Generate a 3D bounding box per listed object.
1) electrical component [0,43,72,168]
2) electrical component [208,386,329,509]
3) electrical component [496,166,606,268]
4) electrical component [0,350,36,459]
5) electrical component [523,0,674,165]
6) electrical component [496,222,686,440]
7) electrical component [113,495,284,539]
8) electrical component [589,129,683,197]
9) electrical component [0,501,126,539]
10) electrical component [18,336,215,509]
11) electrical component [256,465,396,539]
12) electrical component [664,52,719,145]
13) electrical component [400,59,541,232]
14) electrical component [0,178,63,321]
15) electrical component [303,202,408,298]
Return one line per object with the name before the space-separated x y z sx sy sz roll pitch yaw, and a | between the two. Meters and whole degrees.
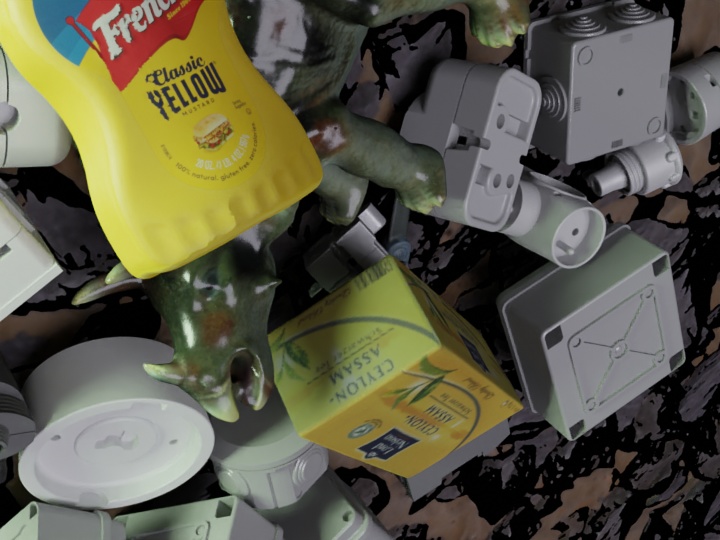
electrical component | -0.167 -0.085 0.494 0.059 0.095 0.053 -5 118 -30
electrical component | -0.059 0.106 0.680 0.080 0.080 0.051 -24 131 -19
electrical component | 0.108 -0.040 0.705 0.079 0.077 0.044 12 109 -36
electrical component | -0.201 0.073 0.570 0.043 0.081 0.043 -15 122 -25
electrical component | 0.157 -0.123 0.708 0.100 0.048 0.099 -18 124 -23
electrical component | 0.159 0.041 0.731 0.109 0.056 0.108 -32 128 -13
electrical component | -0.111 0.203 0.657 0.109 0.108 0.056 -16 134 29
electrical component | 0.193 -0.072 0.763 0.062 0.048 0.048 -25 127 -10
electrical component | -0.188 0.193 0.624 0.057 0.078 0.113 22 132 -36
electrical component | -0.143 0.083 0.620 0.108 0.060 0.108 -13 141 -11
electrical component | -0.042 0.196 0.742 0.113 0.078 0.057 -44 133 -4
electrical component | 0.239 -0.122 0.758 0.047 0.055 0.055 -27 127 -22
electrical component | 0.064 -0.077 0.656 0.054 0.059 0.095 11 96 -53
electrical component | -0.244 0.018 0.497 0.186 0.105 0.060 -40 130 -7
electrical component | 0.000 0.000 0.668 0.066 0.048 0.055 -41 105 6
